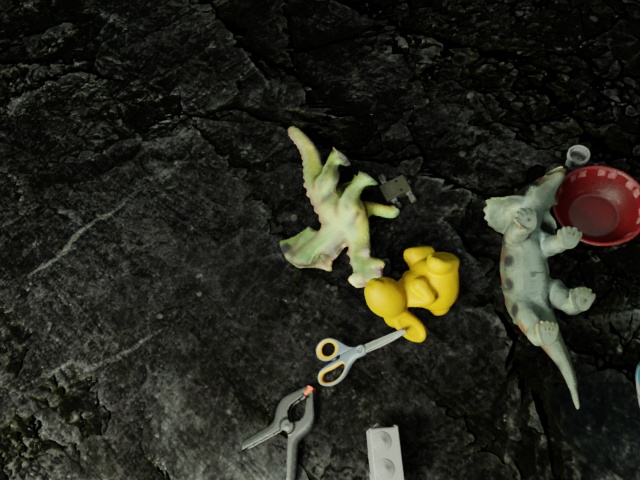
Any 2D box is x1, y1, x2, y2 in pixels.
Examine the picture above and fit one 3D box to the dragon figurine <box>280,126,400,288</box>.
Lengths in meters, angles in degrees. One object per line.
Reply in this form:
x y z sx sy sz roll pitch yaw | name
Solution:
0.003 -0.054 1.080 0.416 0.120 0.243 41 90 31 | dragon figurine
